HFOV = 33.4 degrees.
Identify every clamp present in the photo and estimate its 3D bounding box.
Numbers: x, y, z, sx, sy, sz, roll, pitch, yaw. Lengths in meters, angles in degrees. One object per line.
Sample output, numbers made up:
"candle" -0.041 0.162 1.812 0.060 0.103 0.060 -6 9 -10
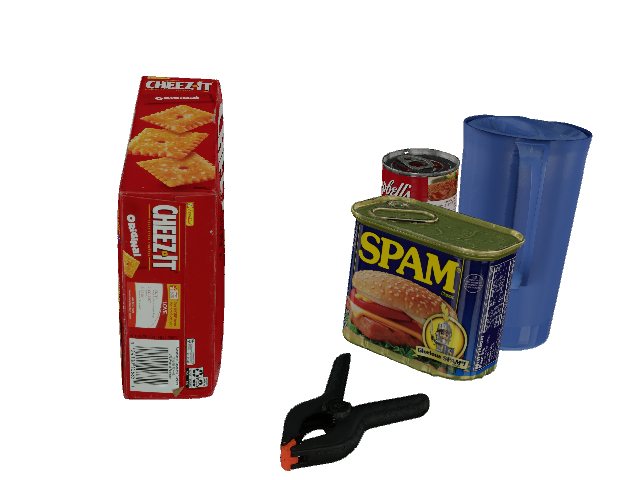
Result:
"clamp" 0.015 0.174 1.097 0.171 0.039 0.120 -22 32 -34

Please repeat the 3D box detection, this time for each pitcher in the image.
"pitcher" 0.205 -0.007 1.137 0.148 0.243 0.145 -9 21 -38

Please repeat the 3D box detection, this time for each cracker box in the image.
"cracker box" -0.106 -0.010 0.794 0.072 0.164 0.213 1 28 -5

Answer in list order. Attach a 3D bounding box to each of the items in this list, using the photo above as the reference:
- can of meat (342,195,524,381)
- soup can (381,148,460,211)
"can of meat" 0.063 0.028 0.636 0.102 0.084 0.057 20 23 34
"soup can" 0.087 -0.023 0.946 0.068 0.102 0.068 0 23 0
